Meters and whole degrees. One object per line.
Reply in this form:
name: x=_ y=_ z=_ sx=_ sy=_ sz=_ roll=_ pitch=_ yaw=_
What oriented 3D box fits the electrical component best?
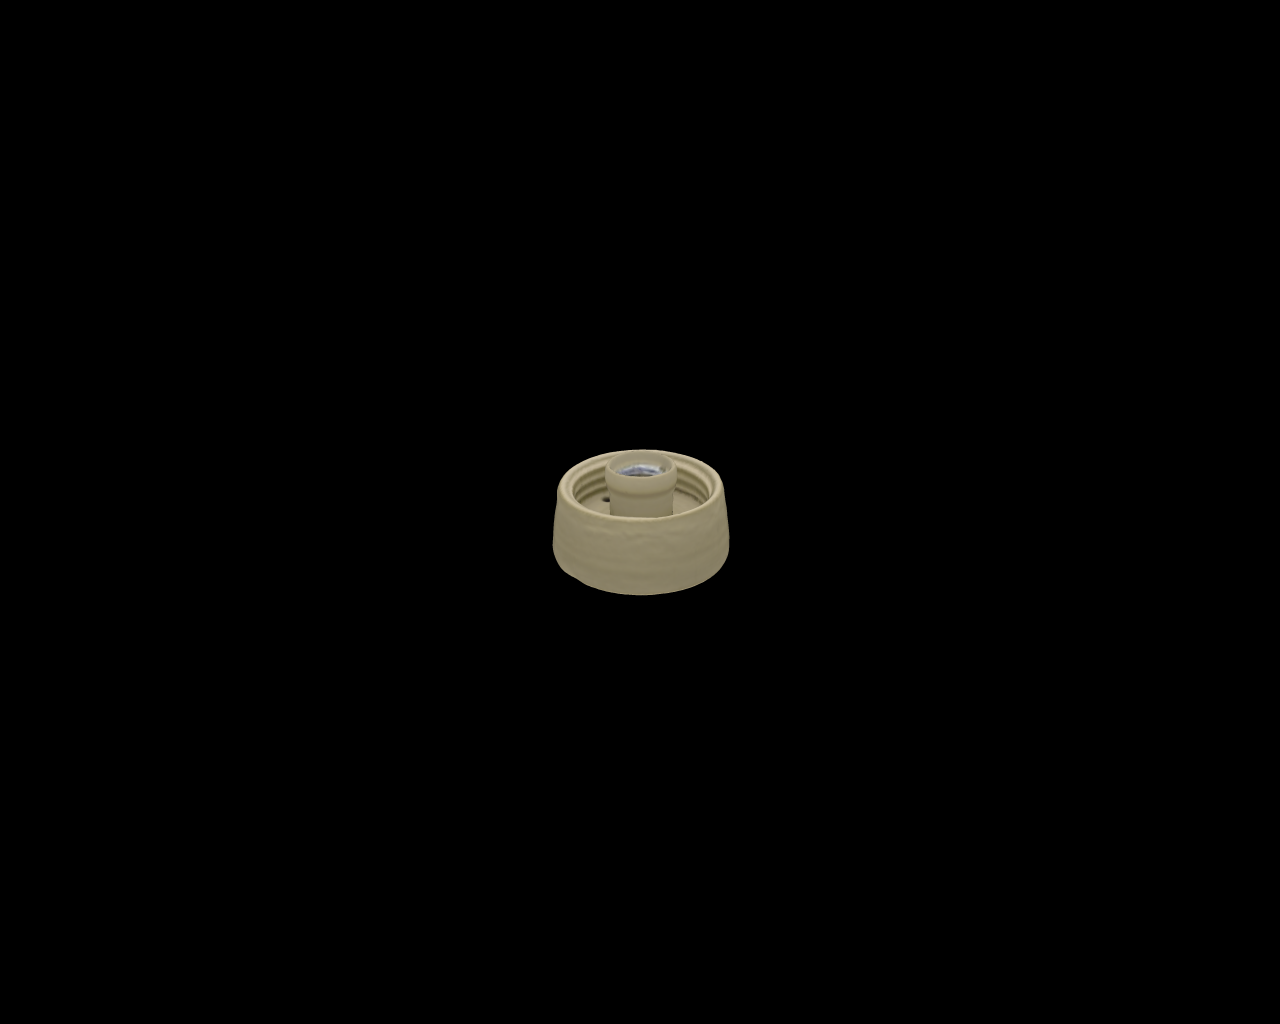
electrical component: x=0.001 y=-0.003 z=0.650 sx=0.108 sy=0.060 sz=0.108 roll=0 pitch=28 yaw=0
